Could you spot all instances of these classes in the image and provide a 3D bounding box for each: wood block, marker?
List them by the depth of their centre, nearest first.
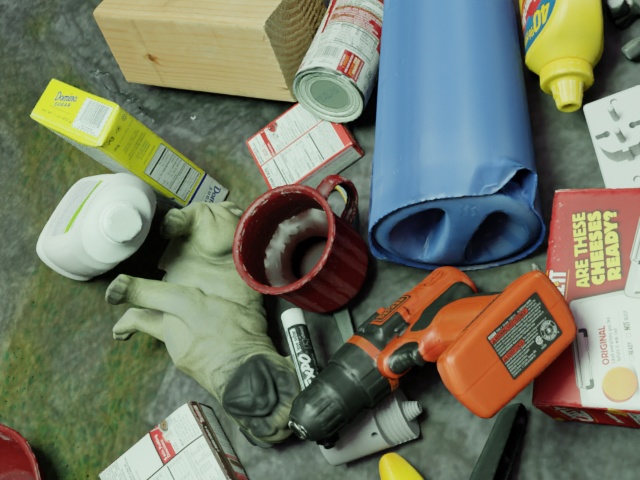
[{"bbox_3d":[-0.008,0.108,0.840,0.020,0.020,0.121,-29,55,16],"label":"marker"},{"bbox_3d":[-0.100,-0.201,1.013,0.206,0.091,0.090,11,52,32],"label":"wood block"}]

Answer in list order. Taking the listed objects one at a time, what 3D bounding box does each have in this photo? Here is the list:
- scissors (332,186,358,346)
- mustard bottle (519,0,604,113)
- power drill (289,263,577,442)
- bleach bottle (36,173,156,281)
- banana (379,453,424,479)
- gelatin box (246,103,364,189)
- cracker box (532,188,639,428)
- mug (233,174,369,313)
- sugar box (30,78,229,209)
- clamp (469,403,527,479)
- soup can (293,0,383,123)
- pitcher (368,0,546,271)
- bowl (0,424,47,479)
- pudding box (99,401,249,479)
[{"bbox_3d":[-0.004,0.044,0.919,0.096,0.016,0.202,-12,65,27],"label":"scissors"},{"bbox_3d":[0.192,-0.191,0.859,0.058,0.096,0.191,3,68,-10],"label":"mustard bottle"},{"bbox_3d":[0.075,0.081,0.752,0.184,0.057,0.188,-41,13,-21],"label":"power drill"},{"bbox_3d":[-0.193,-0.009,0.933,0.102,0.068,0.251,-61,17,-7],"label":"bleach bottle"},{"bbox_3d":[0.117,0.216,0.770,0.198,0.037,0.069,16,57,31],"label":"banana"},{"bbox_3d":[-0.015,-0.083,0.969,0.089,0.030,0.073,-36,58,12],"label":"gelatin box"},{"bbox_3d":[0.265,0.048,0.731,0.214,0.072,0.164,-1,69,30],"label":"cracker box"},{"bbox_3d":[-0.006,0.001,0.876,0.093,0.081,0.117,25,84,34],"label":"mug"},{"bbox_3d":[-0.167,-0.077,0.963,0.093,0.176,0.048,25,84,34],"label":"sugar box"},{"bbox_3d":[0.112,0.214,0.714,0.209,0.036,0.165,-37,37,-14],"label":"clamp"},{"bbox_3d":[0.023,-0.162,0.939,0.069,0.068,0.102,3,54,30],"label":"soup can"},{"bbox_3d":[0.099,-0.101,0.863,0.149,0.145,0.243,-5,63,14],"label":"pitcher"},{"bbox_3d":[-0.301,0.252,0.977,0.162,0.055,0.162,-11,65,25],"label":"bowl"},{"bbox_3d":[-0.125,0.205,0.908,0.113,0.039,0.090,-41,57,11],"label":"pudding box"}]
